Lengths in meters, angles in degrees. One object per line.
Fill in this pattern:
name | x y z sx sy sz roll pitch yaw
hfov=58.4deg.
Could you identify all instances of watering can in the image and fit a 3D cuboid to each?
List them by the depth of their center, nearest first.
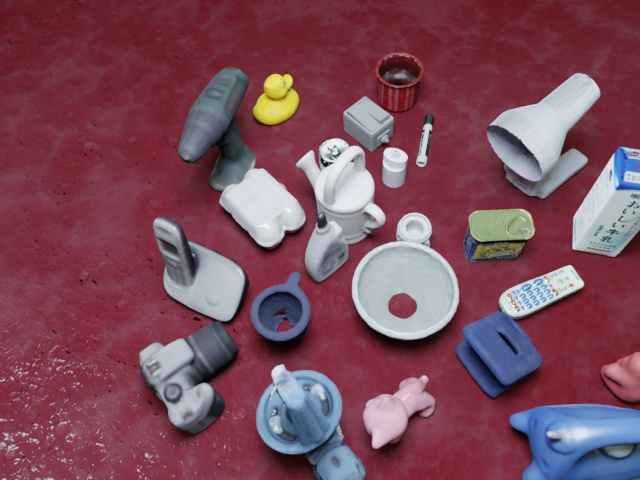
watering can | 0.034 -0.083 0.952 0.172 0.194 0.101 16 63 12

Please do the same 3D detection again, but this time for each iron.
iron | 0.400 0.264 0.767 0.258 0.141 0.118 -6 61 0

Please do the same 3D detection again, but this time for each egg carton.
egg carton | -0.101 -0.057 1.017 0.107 0.069 0.150 -39 66 -17

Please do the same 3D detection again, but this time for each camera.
camera | -0.187 0.193 0.866 0.137 0.101 0.143 -34 64 -14

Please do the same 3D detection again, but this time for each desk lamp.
desk lamp | 0.376 -0.169 0.967 0.203 0.214 0.117 -36 65 -15

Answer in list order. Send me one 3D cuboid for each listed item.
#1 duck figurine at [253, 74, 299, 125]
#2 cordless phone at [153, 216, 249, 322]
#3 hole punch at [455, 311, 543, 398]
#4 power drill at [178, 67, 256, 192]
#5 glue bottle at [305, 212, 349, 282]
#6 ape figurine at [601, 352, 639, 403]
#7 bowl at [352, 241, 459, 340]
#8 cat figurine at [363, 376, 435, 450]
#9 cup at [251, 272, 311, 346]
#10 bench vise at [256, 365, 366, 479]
duck figurine | -0.090 -0.286 1.134 0.105 0.086 0.077 -41 66 -18
cordless phone | -0.191 0.042 0.901 0.147 0.185 0.094 21 64 15
hole punch | 0.270 0.163 0.860 0.101 0.091 0.108 -30 63 -13
power drill | -0.173 -0.178 1.009 0.075 0.208 0.230 9 62 9
glue bottle | 0.008 0.003 0.917 0.078 0.173 0.037 -37 65 -16
ape figurine | 0.456 0.191 0.832 0.077 0.092 0.076 6 62 7
bowl | 0.134 0.091 0.918 0.167 0.075 0.167 -1 61 3
cat figurine | 0.108 0.240 0.812 0.128 0.118 0.067 -37 65 -16
cup | -0.053 0.117 0.903 0.091 0.095 0.118 14 63 11
bench vise | 0.000 0.243 0.758 0.207 0.220 0.122 31 67 19
